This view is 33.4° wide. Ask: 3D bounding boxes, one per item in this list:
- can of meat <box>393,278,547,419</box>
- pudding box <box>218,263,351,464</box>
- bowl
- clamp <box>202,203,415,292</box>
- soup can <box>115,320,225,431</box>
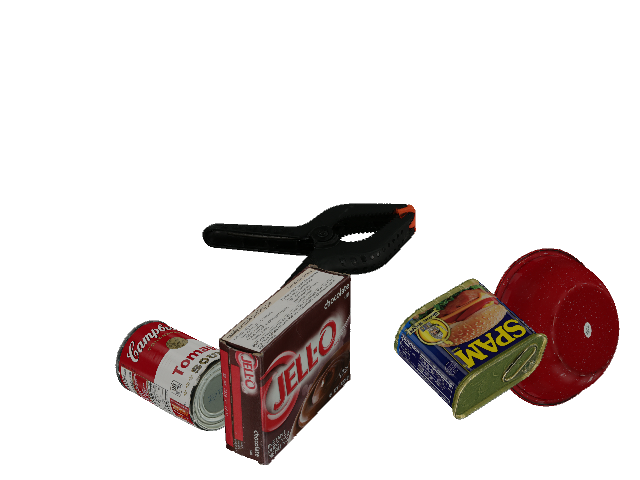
[{"bbox_3d":[0.125,0.089,0.905,0.102,0.057,0.084,-27,52,-26],"label":"can of meat"},{"bbox_3d":[-0.021,0.081,0.717,0.039,0.090,0.113,16,34,25],"label":"pudding box"},{"bbox_3d":[0.246,0.088,1.067,0.161,0.162,0.055,0,-1,-31],"label":"bowl"},{"bbox_3d":[0.002,0.015,1.045,0.209,0.036,0.165,-14,40,-11],"label":"clamp"},{"bbox_3d":[-0.120,0.117,0.926,0.102,0.068,0.068,19,12,39],"label":"soup can"}]
